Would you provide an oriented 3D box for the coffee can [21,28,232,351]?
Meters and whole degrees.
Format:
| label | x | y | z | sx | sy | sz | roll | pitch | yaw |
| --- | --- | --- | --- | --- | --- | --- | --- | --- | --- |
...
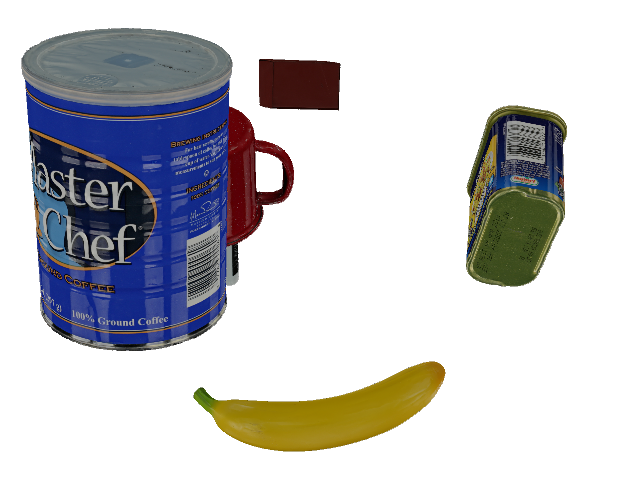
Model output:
| label | x | y | z | sx | sy | sz | roll | pitch | yaw |
| --- | --- | --- | --- | --- | --- | --- | --- | --- | --- |
| coffee can | -0.098 | -0.029 | 0.557 | 0.103 | 0.140 | 0.103 | 3 | 27 | -2 |

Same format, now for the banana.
| label | x | y | z | sx | sy | sz | roll | pitch | yaw |
| --- | --- | --- | --- | --- | --- | --- | --- | --- | --- |
| banana | 0.007 | 0.125 | 0.801 | 0.197 | 0.069 | 0.037 | -3 | -43 | -12 |

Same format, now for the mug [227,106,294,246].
| label | x | y | z | sx | sy | sz | roll | pitch | yaw |
| --- | --- | --- | --- | --- | --- | --- | --- | --- | --- |
| mug | -0.078 | -0.052 | 0.817 | 0.117 | 0.081 | 0.093 | 2 | 39 | 1 |

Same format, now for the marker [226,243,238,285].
| label | x | y | z | sx | sy | sz | roll | pitch | yaw |
| --- | --- | --- | --- | --- | --- | --- | --- | --- | --- |
| marker | -0.087 | 0.001 | 1.010 | 0.020 | 0.020 | 0.121 | 0 | -38 | -4 |

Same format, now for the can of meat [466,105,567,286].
| label | x | y | z | sx | sy | sz | roll | pitch | yaw |
| --- | --- | --- | --- | --- | --- | --- | --- | --- | --- |
| can of meat | 0.137 | -0.029 | 0.753 | 0.057 | 0.084 | 0.102 | 11 | -42 | 0 |

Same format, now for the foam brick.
| label | x | y | z | sx | sy | sz | roll | pitch | yaw |
| --- | --- | --- | --- | --- | --- | --- | --- | --- | --- |
| foam brick | -0.023 | -0.168 | 1.149 | 0.078 | 0.051 | 0.053 | -1 | 12 | -19 |
